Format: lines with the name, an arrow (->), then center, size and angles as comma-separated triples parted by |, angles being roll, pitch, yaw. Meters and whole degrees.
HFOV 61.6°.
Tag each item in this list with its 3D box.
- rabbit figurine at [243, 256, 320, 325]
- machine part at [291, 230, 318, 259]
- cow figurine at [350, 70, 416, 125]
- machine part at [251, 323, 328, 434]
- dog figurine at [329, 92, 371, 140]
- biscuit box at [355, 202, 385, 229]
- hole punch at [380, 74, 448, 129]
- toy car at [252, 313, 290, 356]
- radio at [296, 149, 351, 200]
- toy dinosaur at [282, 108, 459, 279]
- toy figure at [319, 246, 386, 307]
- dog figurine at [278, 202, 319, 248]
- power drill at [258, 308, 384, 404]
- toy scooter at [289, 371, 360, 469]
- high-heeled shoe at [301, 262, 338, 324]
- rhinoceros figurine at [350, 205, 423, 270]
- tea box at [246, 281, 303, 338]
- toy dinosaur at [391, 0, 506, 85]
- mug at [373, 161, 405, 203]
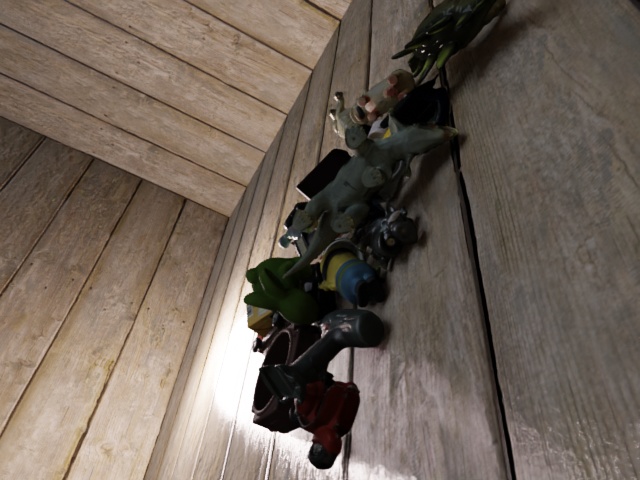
rabbit figurine -> -0.067, 0.101, 1.077 | 0.170, 0.159, 0.121 | 40, 105, 50
machine part -> -0.003, -0.004, 1.258 | 0.139, 0.039, 0.084 | -37, 56, 18
cow figurine -> 0.148, -0.346, 1.311 | 0.195, 0.085, 0.127 | -27, 13, 43
machine part -> -0.064, 0.283, 1.114 | 0.201, 0.087, 0.201 | -47, 22, 50
dog figurine -> 0.090, -0.288, 1.469 | 0.172, 0.121, 0.190 | 73, -169, -61
biscuit box -> 0.090, -0.073, 1.185 | 0.062, 0.059, 0.203 | -60, 16, 15
hole punch -> 0.200, -0.247, 1.069 | 0.116, 0.092, 0.142 | -42, -5, -39
toy car -> -0.097, 0.235, 1.282 | 0.202, 0.089, 0.053 | -52, 25, 41
radio -> 0.028, -0.157, 1.325 | 0.131, 0.073, 0.229 | -45, 1, 13
toy dinosaur -> 0.070, -0.096, 1.010 | 0.404, 0.131, 0.192 | -48, -14, 26
toy figure -> 0.060, 0.067, 1.010 | 0.180, 0.082, 0.089 | -154, 75, -68
dog figurine -> -0.006, -0.046, 1.389 | 0.219, 0.108, 0.191 | -34, 32, 55
power drill -> -0.001, 0.193, 0.936 | 0.207, 0.086, 0.232 | -28, 3, -30
toy scooter -> 0.013, 0.275, 0.891 | 0.135, 0.075, 0.184 | -64, 18, 6
high-heeled shoe -> 0.001, 0.123, 1.225 | 0.248, 0.086, 0.145 | 97, 165, -84
rhinoceros figurine -> 0.122, -0.010, 0.972 | 0.112, 0.073, 0.190 | -52, 11, -3
tea box -> -0.099, 0.154, 1.325 | 0.170, 0.068, 0.098 | -32, 40, 20
toy dinosaur -> 0.243, -0.390, 0.976 | 0.198, 0.105, 0.471 | -51, 5, -11
mug -> 0.136, -0.135, 1.113 | 0.110, 0.080, 0.107 | -14, 61, 47
